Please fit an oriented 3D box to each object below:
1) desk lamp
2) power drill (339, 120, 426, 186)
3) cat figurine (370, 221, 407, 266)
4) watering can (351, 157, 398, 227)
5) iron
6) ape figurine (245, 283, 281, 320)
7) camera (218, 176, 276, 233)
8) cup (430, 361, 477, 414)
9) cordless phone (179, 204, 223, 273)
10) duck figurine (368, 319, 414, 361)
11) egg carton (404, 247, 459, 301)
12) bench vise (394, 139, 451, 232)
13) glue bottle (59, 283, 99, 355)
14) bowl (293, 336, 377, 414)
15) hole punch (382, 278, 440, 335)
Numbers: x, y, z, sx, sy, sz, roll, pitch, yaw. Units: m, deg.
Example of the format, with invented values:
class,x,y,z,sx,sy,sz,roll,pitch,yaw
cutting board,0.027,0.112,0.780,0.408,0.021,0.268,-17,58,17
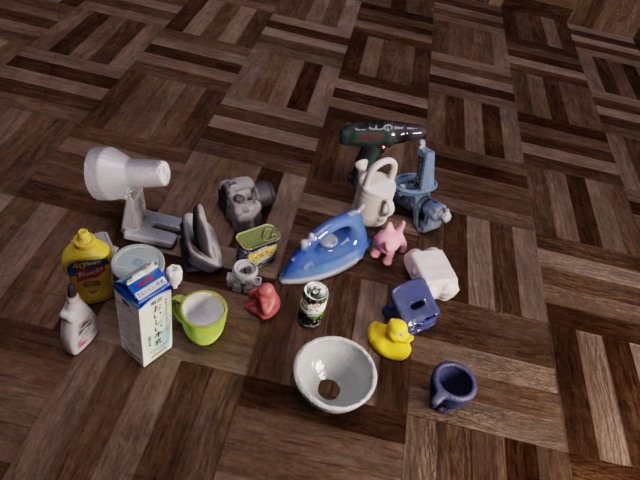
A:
class,x,y,z,sx,sy,sz,roll,pitch,yaw
desk lamp,-0.421,-0.106,1.315,0.203,0.213,0.118,12,44,-1
power drill,0.160,-0.245,1.595,0.230,0.208,0.075,6,45,-7
cat figurine,0.175,-0.002,1.420,0.067,0.118,0.128,33,48,20
watering can,0.142,-0.140,1.496,0.172,0.194,0.101,36,49,22
iron,0.012,0.005,1.358,0.259,0.141,0.118,-28,57,-34
ape figurine,-0.120,0.126,1.240,0.076,0.092,0.077,-2,46,-15
camera,-0.176,-0.105,1.452,0.137,0.101,0.143,-16,51,-27
cup,0.248,0.311,1.140,0.091,0.095,0.118,39,50,24
cordless phone,-0.269,-0.028,1.293,0.094,0.185,0.147,-7,48,-20
duck figurine,0.156,0.202,1.234,0.104,0.086,0.078,32,47,19
egg carton,0.267,0.082,1.392,0.107,0.069,0.150,-5,47,-18
bench vise,0.285,-0.145,1.517,0.207,0.220,0.122,35,48,21
glue bottle,-0.462,0.142,1.085,0.037,0.173,0.078,21,45,9
bowl,0.025,0.278,1.135,0.167,0.075,0.167,7,45,-7
hole punch,0.212,0.151,1.295,0.109,0.091,0.101,-18,52,-28
